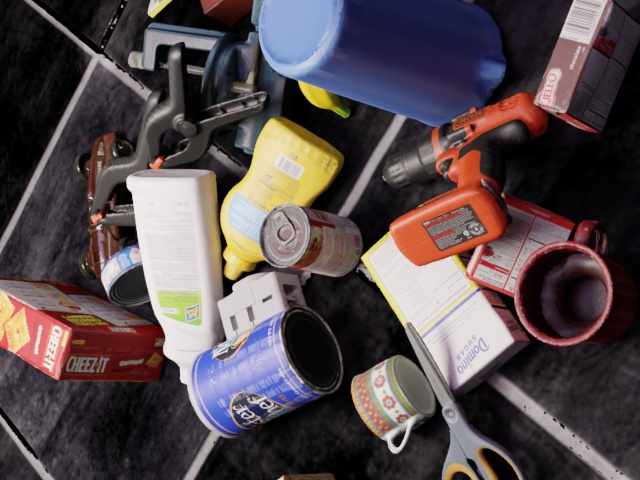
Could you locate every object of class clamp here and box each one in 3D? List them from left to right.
[{"bbox_3d":[-0.209,-0.082,1.288,0.210,0.036,0.164,-22,111,30],"label":"clamp"},{"bbox_3d":[-0.134,-0.134,1.183,0.172,0.120,0.039,-54,12,45],"label":"clamp"}]

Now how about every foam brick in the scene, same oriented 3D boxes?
[{"bbox_3d":[-0.104,-0.308,1.301,0.078,0.052,0.051,-28,66,30],"label":"foam brick"}]

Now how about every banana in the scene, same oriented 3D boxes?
[{"bbox_3d":[0.003,-0.227,1.152,0.037,0.069,0.198,17,113,38],"label":"banana"}]

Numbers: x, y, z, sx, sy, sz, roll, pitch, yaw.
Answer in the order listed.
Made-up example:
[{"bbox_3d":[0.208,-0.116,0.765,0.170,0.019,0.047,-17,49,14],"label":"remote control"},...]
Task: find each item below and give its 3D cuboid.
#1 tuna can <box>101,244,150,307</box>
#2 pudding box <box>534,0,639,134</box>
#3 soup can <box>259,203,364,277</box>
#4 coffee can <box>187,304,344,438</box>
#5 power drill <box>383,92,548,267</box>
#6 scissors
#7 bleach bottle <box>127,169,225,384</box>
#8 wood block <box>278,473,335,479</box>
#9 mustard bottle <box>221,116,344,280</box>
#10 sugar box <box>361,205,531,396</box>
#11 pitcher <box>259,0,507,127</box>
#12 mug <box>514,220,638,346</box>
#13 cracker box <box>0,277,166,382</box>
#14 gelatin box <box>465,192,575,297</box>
[{"bbox_3d":[-0.225,0.043,1.313,0.086,0.086,0.034,-44,57,23],"label":"tuna can"},{"bbox_3d":[0.249,-0.162,0.984,0.039,0.089,0.113,27,98,35],"label":"pudding box"},{"bbox_3d":[-0.008,0.001,1.143,0.069,0.102,0.068,-7,78,36],"label":"soup can"},{"bbox_3d":[-0.060,0.144,1.159,0.141,0.102,0.103,-29,66,30],"label":"coffee can"},{"bbox_3d":[0.123,-0.057,1.021,0.185,0.057,0.187,-25,26,32],"label":"power drill"},{"bbox_3d":[0.122,0.183,1.033,0.202,0.016,0.096,50,123,12],"label":"scissors"},{"bbox_3d":[-0.163,0.046,1.245,0.103,0.068,0.251,3,104,20],"label":"bleach bottle"},{"bbox_3d":[-0.068,0.339,1.141,0.206,0.090,0.091,-38,60,26],"label":"wood block"},{"bbox_3d":[-0.058,-0.036,1.207,0.096,0.058,0.192,32,107,3],"label":"mustard bottle"},{"bbox_3d":[0.124,0.059,1.071,0.093,0.048,0.176,-43,63,24],"label":"sugar box"},{"bbox_3d":[0.052,-0.193,1.044,0.149,0.242,0.145,-37,62,35],"label":"pitcher"},{"bbox_3d":[0.237,0.040,0.963,0.093,0.081,0.117,9,88,38],"label":"mug"},{"bbox_3d":[-0.316,0.110,1.322,0.214,0.163,0.072,21,97,38],"label":"cracker box"},{"bbox_3d":[0.189,0.009,1.016,0.073,0.030,0.089,22,98,-3],"label":"gelatin box"}]
